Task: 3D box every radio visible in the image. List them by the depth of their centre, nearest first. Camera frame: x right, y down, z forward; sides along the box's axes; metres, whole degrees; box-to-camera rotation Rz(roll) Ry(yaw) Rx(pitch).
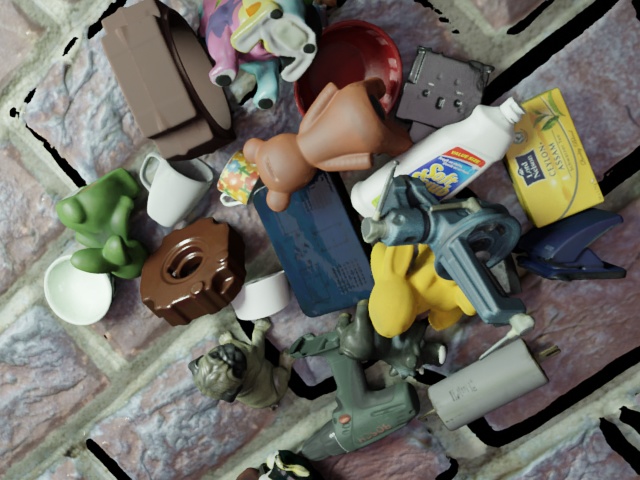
[{"bbox_3d":[-0.002,-0.003,0.831,0.131,0.073,0.229,-23,95,14],"label":"radio"}]

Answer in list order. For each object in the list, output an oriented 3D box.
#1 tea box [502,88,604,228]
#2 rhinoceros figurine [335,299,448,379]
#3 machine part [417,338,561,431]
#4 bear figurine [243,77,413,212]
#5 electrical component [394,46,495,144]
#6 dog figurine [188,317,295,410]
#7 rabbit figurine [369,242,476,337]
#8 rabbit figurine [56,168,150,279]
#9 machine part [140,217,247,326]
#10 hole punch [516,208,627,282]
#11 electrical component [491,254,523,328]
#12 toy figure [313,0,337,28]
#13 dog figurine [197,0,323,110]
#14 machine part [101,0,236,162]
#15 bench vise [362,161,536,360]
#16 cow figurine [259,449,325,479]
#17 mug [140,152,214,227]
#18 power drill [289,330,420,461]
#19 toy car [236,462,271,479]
[{"bbox_3d":[0.314,-0.114,0.757,0.098,0.068,0.169,-26,97,13],"label":"tea box"},{"bbox_3d":[0.114,0.153,0.814,0.190,0.112,0.073,14,140,-30],"label":"rhinoceros figurine"},{"bbox_3d":[0.258,0.224,0.830,0.243,0.079,0.079,-32,95,14],"label":"machine part"},{"bbox_3d":[0.006,-0.126,0.727,0.196,0.132,0.120,-30,88,29],"label":"bear figurine"},{"bbox_3d":[0.172,-0.196,0.769,0.115,0.058,0.134,18,103,7],"label":"electrical component"},{"bbox_3d":[-0.119,0.224,0.836,0.121,0.190,0.172,-35,96,15],"label":"dog figurine"},{"bbox_3d":[0.138,0.066,0.763,0.173,0.122,0.162,-27,89,-27],"label":"rabbit figurine"},{"bbox_3d":[-0.326,-0.009,0.856,0.121,0.159,0.170,-27,111,4],"label":"rabbit figurine"},{"bbox_3d":[-0.196,0.044,0.826,0.179,0.179,0.056,-23,134,13],"label":"machine part"},{"bbox_3d":[0.346,0.005,0.747,0.116,0.142,0.092,-5,103,-3],"label":"hole punch"},{"bbox_3d":[0.265,0.067,0.812,0.075,0.048,0.119,-17,99,14],"label":"electrical component"},{"bbox_3d":[-0.011,-0.329,0.772,0.064,0.058,0.154,17,100,-7],"label":"toy figure"},{"bbox_3d":[-0.095,-0.299,0.716,0.191,0.108,0.219,-40,53,36],"label":"dog figurine"},{"bbox_3d":[-0.200,-0.217,0.751,0.087,0.201,0.200,-21,97,10],"label":"machine part"},{"bbox_3d":[0.172,0.016,0.663,0.223,0.241,0.128,6,133,-34],"label":"bench vise"},{"bbox_3d":[-0.014,0.414,0.901,0.167,0.068,0.098,33,137,-1],"label":"cow figurine"},{"bbox_3d":[-0.239,-0.080,0.850,0.109,0.081,0.107,31,114,-3],"label":"mug"},{"bbox_3d":[0.028,0.249,0.873,0.232,0.086,0.207,-25,92,21],"label":"power drill"},{"bbox_3d":[-0.069,0.484,0.951,0.202,0.053,0.089,44,95,3],"label":"toy car"}]
